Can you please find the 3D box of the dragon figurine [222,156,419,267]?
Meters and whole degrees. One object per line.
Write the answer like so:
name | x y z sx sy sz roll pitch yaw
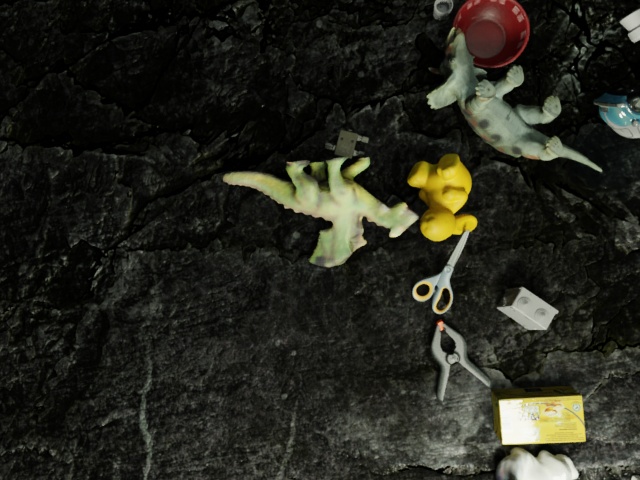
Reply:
dragon figurine | 0.003 -0.056 1.116 0.410 0.123 0.241 -6 97 10

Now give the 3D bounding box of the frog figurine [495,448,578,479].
frog figurine | 0.450 0.493 1.075 0.161 0.120 0.138 -30 77 -31
